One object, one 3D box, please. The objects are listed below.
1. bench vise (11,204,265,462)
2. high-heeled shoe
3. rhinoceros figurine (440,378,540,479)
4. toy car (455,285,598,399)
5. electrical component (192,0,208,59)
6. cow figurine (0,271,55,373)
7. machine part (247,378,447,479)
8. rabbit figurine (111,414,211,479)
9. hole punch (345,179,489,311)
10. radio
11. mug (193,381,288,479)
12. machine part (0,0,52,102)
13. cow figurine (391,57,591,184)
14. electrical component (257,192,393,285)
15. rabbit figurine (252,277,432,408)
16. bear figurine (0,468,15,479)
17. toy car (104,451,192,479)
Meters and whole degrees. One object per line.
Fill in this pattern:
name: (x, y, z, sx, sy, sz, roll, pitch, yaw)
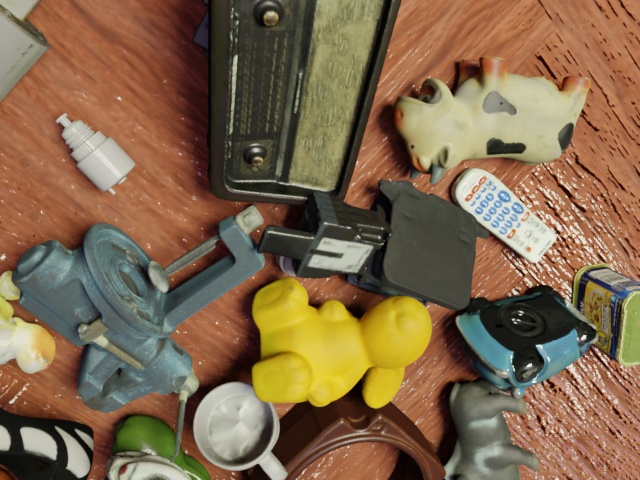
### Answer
bench vise: (-0.143, 0.058, 0.503, 0.241, 0.129, 0.223, -33, 113, 4)
high-heeled shoe: (-0.292, 0.148, 0.486, 0.086, 0.145, 0.248, -17, 109, 12)
rhinoceros figurine: (0.201, 0.266, 0.658, 0.112, 0.073, 0.190, -7, 95, -12)
toy car: (0.235, 0.125, 0.634, 0.162, 0.109, 0.102, -14, 133, -21)
electrical component: (-0.086, -0.193, 0.487, 0.094, 0.021, 0.063, 28, 99, -21)
cow figurine: (-0.323, 0.065, 0.487, 0.098, 0.068, 0.167, -27, 108, 2)
machine part: (0.031, 0.284, 0.634, 0.201, 0.087, 0.201, -43, 110, 3)
rabbit figurine: (-0.185, 0.274, 0.566, 0.159, 0.121, 0.170, 16, 88, -22)
hole punch: (0.098, 0.012, 0.574, 0.142, 0.092, 0.116, 21, 70, -17)
radio: (-0.026, -0.131, 0.439, 0.131, 0.073, 0.229, 0, 138, -12)
mug: (-0.073, 0.205, 0.564, 0.110, 0.107, 0.081, 39, 72, 14)
machine part: (-0.303, -0.121, 0.428, 0.243, 0.079, 0.079, -46, 112, 2)
cow figurine: (0.164, -0.116, 0.544, 0.195, 0.085, 0.127, 4, 100, -16)
electrical component: (-0.001, -0.002, 0.500, 0.119, 0.048, 0.074, 7, 130, -20)
rabbit figurine: (0.033, 0.113, 0.545, 0.173, 0.122, 0.162, -20, 136, 15)
bear figurine: (-0.371, 0.235, 0.502, 0.120, 0.132, 0.195, -13, 107, 15)
toy car: (-0.118, 0.263, 0.519, 0.201, 0.073, 0.056, 42, 62, -17)
